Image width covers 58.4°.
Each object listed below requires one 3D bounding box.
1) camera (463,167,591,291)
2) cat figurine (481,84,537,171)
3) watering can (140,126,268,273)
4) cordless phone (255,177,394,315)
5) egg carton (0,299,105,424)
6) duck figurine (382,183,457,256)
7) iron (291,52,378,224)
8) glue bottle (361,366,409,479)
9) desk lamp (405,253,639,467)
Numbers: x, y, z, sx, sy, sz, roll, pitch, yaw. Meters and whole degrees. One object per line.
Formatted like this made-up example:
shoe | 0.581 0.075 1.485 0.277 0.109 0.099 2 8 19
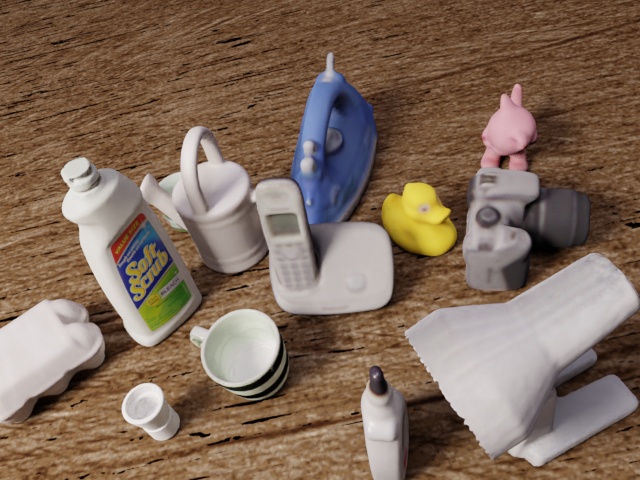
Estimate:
camera | 0.240 -0.022 0.668 0.136 0.101 0.143 4 53 15
cat figurine | 0.253 -0.152 0.759 0.067 0.118 0.128 10 54 20
watering can | -0.138 -0.051 0.710 0.173 0.194 0.100 -16 50 -1
cordless phone | 0.006 0.002 0.643 0.147 0.185 0.094 -6 51 7
egg carton | -0.335 0.140 0.678 0.150 0.069 0.107 -38 54 -19
duck figurine | 0.122 -0.037 0.715 0.104 0.086 0.078 34 65 32
iron | 0.006 -0.127 0.776 0.118 0.142 0.258 2 52 14
glue bottle | 0.057 0.158 0.513 0.037 0.173 0.078 -2 51 10
desk lamp | 0.183 0.110 0.500 0.203 0.214 0.117 -26 51 -9
